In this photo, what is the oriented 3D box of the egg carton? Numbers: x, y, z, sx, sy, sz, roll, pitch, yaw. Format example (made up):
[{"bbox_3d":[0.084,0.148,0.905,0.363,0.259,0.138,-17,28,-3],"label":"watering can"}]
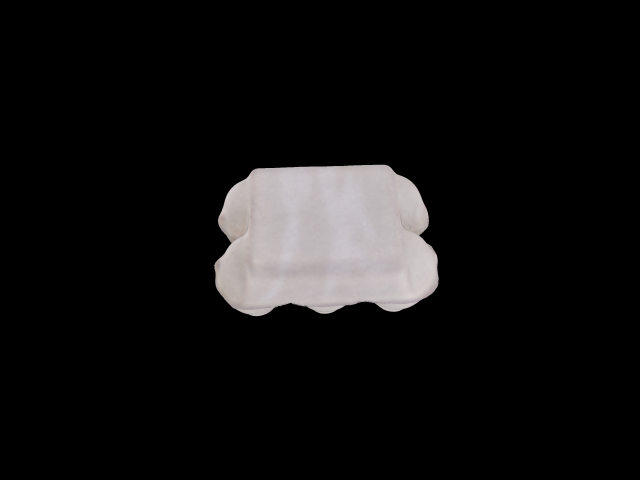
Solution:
[{"bbox_3d":[0.004,0.001,0.400,0.150,0.069,0.107,-3,56,-2],"label":"egg carton"}]
